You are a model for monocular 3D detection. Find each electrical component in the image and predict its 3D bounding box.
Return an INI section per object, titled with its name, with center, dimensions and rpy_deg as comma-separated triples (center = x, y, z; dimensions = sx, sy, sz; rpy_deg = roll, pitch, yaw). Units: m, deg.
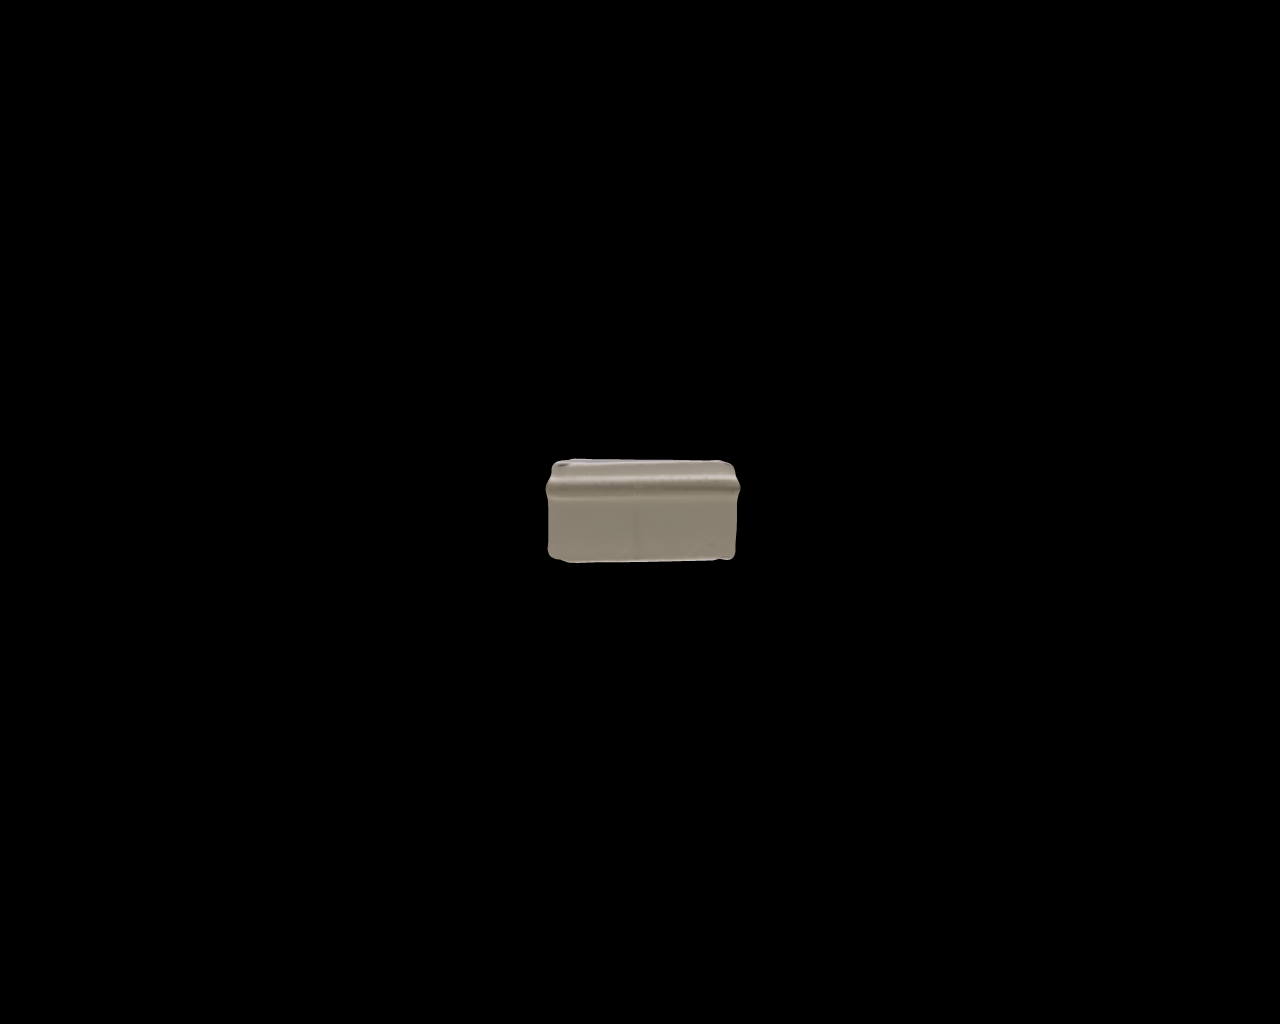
[electrical component]
center = 0.001, -0.003, 0.650
dimensions = 0.113, 0.057, 0.078
rpy_deg = 0, 4, -2
